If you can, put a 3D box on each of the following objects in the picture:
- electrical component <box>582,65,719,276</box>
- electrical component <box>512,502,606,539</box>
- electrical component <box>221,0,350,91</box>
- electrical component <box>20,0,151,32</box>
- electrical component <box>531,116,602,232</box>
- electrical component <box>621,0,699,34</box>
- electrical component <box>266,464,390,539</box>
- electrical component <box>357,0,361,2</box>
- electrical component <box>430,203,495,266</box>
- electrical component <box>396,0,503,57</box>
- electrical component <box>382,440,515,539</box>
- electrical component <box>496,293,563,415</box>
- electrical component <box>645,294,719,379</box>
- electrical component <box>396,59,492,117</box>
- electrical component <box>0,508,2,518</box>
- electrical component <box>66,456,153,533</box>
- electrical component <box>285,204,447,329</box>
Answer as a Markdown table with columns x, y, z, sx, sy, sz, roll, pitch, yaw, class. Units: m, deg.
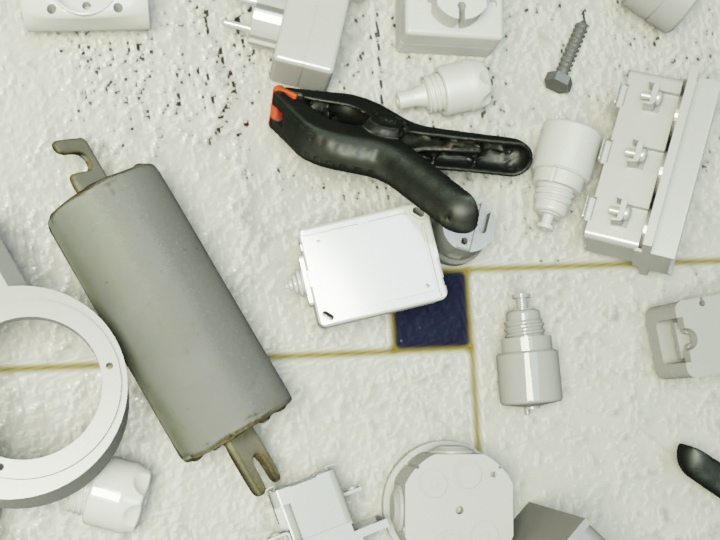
| x | y | z | sx | sy | sz | roll | pitch | yaw | class |
| --- | --- | --- | --- | --- | --- | --- | --- | --- | --- |
| 0.191 | -0.066 | 0.710 | 0.063 | 0.078 | 0.121 | 15 | 80 | 16 | electrical component |
| 0.078 | 0.232 | 0.635 | 0.060 | 0.105 | 0.186 | 44 | 79 | -1 | electrical component |
| -0.050 | -0.160 | 0.697 | 0.077 | 0.047 | 0.065 | 13 | 81 | -6 | electrical component |
| -0.174 | -0.191 | 0.684 | 0.077 | 0.044 | 0.079 | -3 | 83 | -9 | electrical component |
| 0.133 | -0.064 | 0.715 | 0.040 | 0.040 | 0.078 | 19 | 81 | -6 | electrical component |
| 0.218 | -0.239 | 0.743 | 0.074 | 0.052 | 0.138 | 33 | 79 | -3 | electrical component |
| -0.027 | 0.157 | 0.663 | 0.081 | 0.042 | 0.063 | -20 | 82 | -11 | electrical component |
| 0.021 | -0.219 | 0.707 | 0.081 | 0.064 | 0.042 | -36 | 88 | -11 | electrical component |
| 0.065 | -0.025 | 0.697 | 0.040 | 0.046 | 0.040 | 1 | 83 | -8 | electrical component |
| 0.062 | -0.174 | 0.700 | 0.066 | 0.077 | 0.047 | 2 | 83 | -8 | electrical component |
| 0.056 | 0.147 | 0.671 | 0.080 | 0.051 | 0.080 | 1 | 83 | -8 | electrical component |
| 0.108 | 0.054 | 0.696 | 0.040 | 0.040 | 0.078 | -4 | 83 | -9 | electrical component |
| 0.241 | 0.041 | 0.709 | 0.089 | 0.056 | 0.050 | -9 | 84 | -9 | electrical component |
| 0.055 | -0.118 | 0.713 | 0.061 | 0.035 | 0.035 | -14 | 85 | -7 | electrical component |
| -0.292 | 0.157 | 0.613 | 0.150 | 0.062 | 0.089 | 11 | 81 | -7 | electrical component |
| -0.159 | 0.131 | 0.646 | 0.062 | 0.043 | 0.043 | 16 | 81 | -5 | electrical component |
| 0.000 | 0.000 | 0.680 | 0.096 | 0.061 | 0.061 | -13 | 86 | -4 | electrical component |
